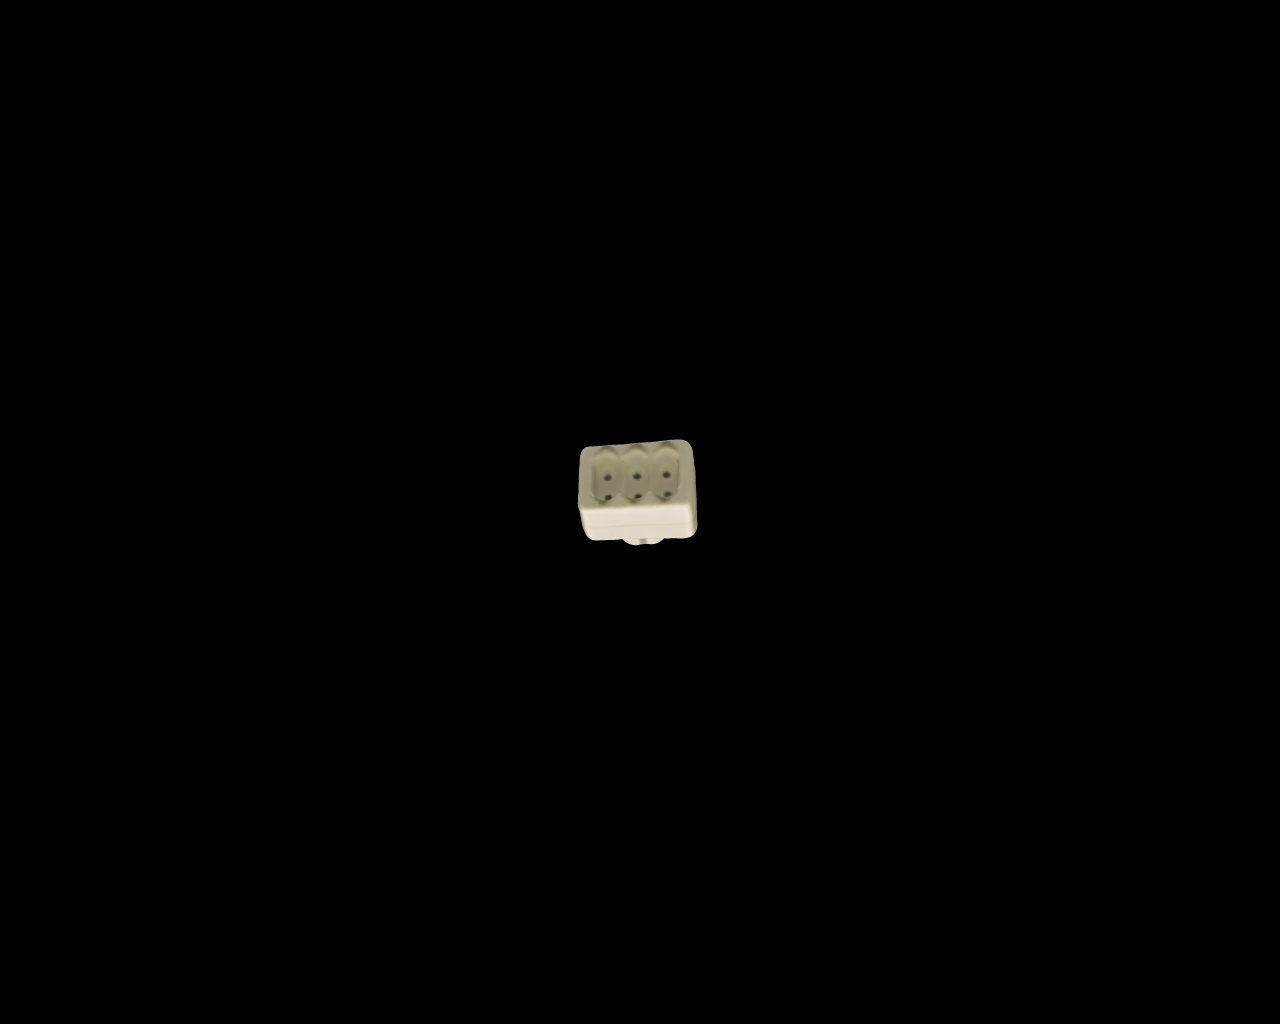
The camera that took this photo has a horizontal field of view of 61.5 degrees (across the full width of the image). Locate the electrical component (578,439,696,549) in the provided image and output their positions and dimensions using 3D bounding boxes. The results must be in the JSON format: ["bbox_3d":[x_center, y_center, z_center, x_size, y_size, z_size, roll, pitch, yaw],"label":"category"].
[{"bbox_3d":[0.001,-0.003,0.650,0.066,0.047,0.076,-3,-32,5],"label":"electrical component"}]
